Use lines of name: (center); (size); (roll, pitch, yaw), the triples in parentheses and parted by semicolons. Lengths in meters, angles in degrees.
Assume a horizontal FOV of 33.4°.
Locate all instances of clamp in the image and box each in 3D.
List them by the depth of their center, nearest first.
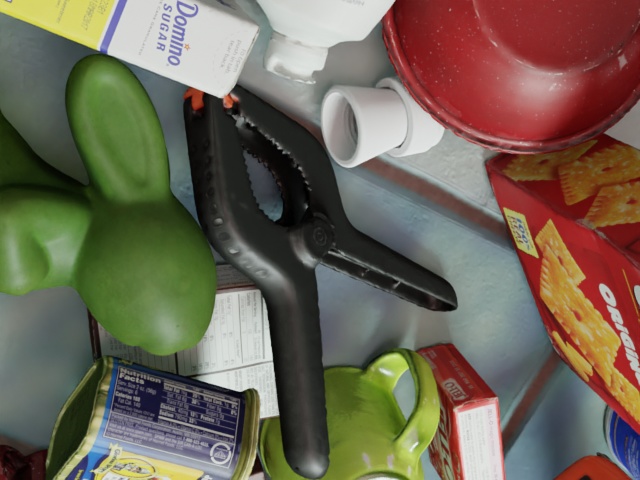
clamp: (-0.004, 0.001, 0.589); (0.164, 0.036, 0.210); (-36, 104, -43)

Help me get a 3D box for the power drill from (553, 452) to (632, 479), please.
power drill: (0.158, 0.229, 0.697); (0.184, 0.057, 0.187); (-39, 143, -7)

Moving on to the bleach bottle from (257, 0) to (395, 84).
bleach bottle: (0.014, -0.202, 0.513); (0.102, 0.068, 0.251); (17, 106, -5)

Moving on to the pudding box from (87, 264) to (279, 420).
pudding box: (-0.074, 0.063, 0.615); (0.113, 0.039, 0.090); (-7, 113, -14)

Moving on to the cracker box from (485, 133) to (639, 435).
cracker box: (0.183, 0.041, 0.578); (0.072, 0.214, 0.164); (-28, 115, -4)

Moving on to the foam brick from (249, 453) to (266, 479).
foam brick: (-0.069, 0.158, 0.645); (0.078, 0.053, 0.051); (-16, 114, -8)

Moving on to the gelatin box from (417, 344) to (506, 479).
gelatin box: (0.087, 0.119, 0.661); (0.030, 0.073, 0.089); (-14, 114, -9)

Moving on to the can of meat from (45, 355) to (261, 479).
can of meat: (-0.090, 0.107, 0.556); (0.083, 0.057, 0.102); (19, 142, -20)

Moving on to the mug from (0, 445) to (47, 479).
mug: (-0.155, 0.164, 0.608); (0.093, 0.081, 0.117); (-33, 116, 0)

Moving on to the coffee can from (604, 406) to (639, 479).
coffee can: (0.261, 0.143, 0.680); (0.102, 0.140, 0.103); (-5, 112, -13)

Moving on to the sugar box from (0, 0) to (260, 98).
sugar box: (-0.122, -0.123, 0.500); (0.176, 0.093, 0.048); (22, 104, -21)

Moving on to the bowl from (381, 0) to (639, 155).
bowl: (0.114, -0.126, 0.548); (0.162, 0.055, 0.162); (0, 90, -6)
